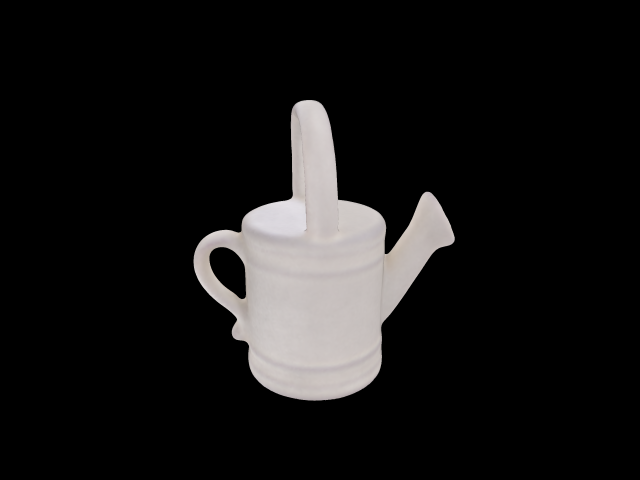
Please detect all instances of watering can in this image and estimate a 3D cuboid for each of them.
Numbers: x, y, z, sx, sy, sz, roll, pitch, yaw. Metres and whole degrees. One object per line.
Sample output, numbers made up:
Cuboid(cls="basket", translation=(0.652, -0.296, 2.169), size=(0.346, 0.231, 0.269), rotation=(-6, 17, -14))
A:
Cuboid(cls="watering can", translation=(0.003, 0.001, 0.402), size=(0.173, 0.194, 0.100), rotation=(-11, 23, -26))
